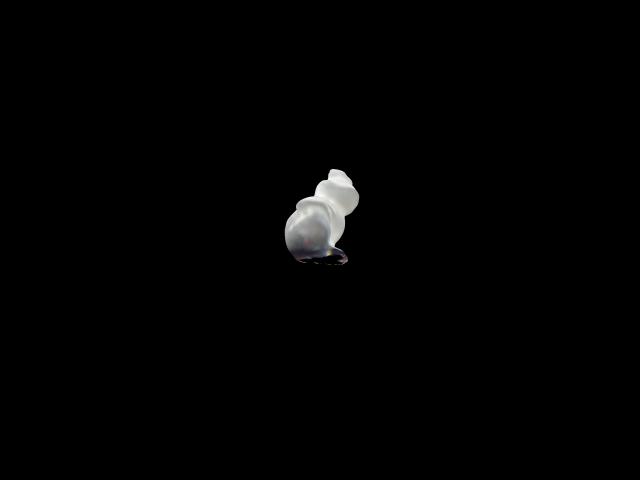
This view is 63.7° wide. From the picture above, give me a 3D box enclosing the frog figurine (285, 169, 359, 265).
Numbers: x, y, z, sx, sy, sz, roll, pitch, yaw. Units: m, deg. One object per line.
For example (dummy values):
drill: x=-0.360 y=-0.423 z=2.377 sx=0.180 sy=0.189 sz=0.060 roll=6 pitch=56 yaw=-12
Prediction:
frog figurine: x=0.003 y=-0.043 z=0.850 sx=0.122 sy=0.161 sz=0.136 roll=-6 pitch=-14 yaw=23
